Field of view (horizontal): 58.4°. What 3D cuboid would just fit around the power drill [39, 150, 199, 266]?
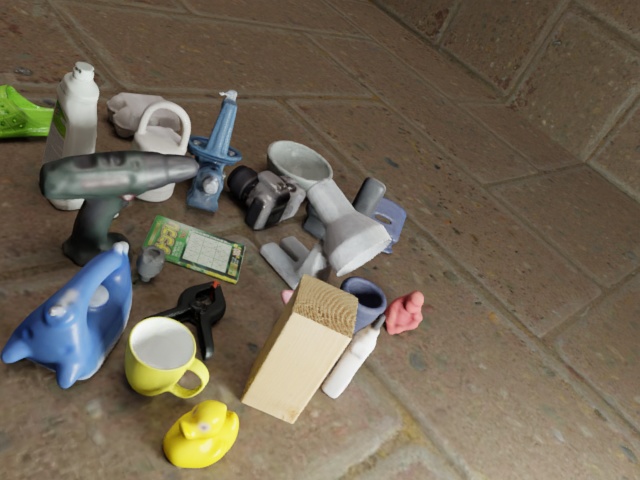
[{"bbox_3d":[-0.326,-0.057,0.914,0.230,0.208,0.075,-1,44,-37],"label":"power drill"}]

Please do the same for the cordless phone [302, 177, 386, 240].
[{"bbox_3d":[0.054,-0.079,1.245,0.147,0.185,0.094,30,34,2],"label":"cordless phone"}]

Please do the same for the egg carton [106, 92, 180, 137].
[{"bbox_3d":[-0.392,-0.274,1.277,0.151,0.069,0.107,-6,47,-41],"label":"egg carton"}]

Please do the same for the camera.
[{"bbox_3d":[-0.120,-0.110,1.232,0.136,0.100,0.143,41,36,18],"label":"camera"}]

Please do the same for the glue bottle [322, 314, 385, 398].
[{"bbox_3d":[0.061,0.179,0.921,0.037,0.173,0.078,34,34,7],"label":"glue bottle"}]

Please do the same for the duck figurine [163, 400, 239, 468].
[{"bbox_3d":[-0.149,0.245,0.758,0.105,0.086,0.077,-9,49,-43],"label":"duck figurine"}]

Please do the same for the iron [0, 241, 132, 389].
[{"bbox_3d":[-0.321,0.074,0.807,0.119,0.141,0.258,26,34,-5],"label":"iron"}]

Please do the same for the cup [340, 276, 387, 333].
[{"bbox_3d":[0.053,0.130,1.050,0.118,0.095,0.091,-4,46,-39],"label":"cup"}]

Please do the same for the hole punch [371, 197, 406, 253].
[{"bbox_3d":[0.142,-0.039,1.340,0.109,0.091,0.101,25,34,-6],"label":"hole punch"}]

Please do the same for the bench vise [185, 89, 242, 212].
[{"bbox_3d":[-0.199,-0.178,1.157,0.122,0.219,0.207,3,42,-34],"label":"bench vise"}]

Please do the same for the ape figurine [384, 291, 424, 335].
[{"bbox_3d":[0.171,0.137,1.130,0.078,0.092,0.076,24,34,-7],"label":"ape figurine"}]

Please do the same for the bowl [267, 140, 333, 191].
[{"bbox_3d":[-0.058,-0.162,1.371,0.168,0.074,0.167,20,35,-14],"label":"bowl"}]

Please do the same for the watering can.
[{"bbox_3d":[-0.306,-0.172,1.093,0.101,0.194,0.172,7,40,-30],"label":"watering can"}]

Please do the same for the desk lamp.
[{"bbox_3d":[0.010,0.004,1.077,0.203,0.213,0.118,44,37,22],"label":"desk lamp"}]

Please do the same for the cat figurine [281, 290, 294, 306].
[{"bbox_3d":[-0.014,0.133,0.977,0.127,0.117,0.067,35,34,8],"label":"cat figurine"}]
